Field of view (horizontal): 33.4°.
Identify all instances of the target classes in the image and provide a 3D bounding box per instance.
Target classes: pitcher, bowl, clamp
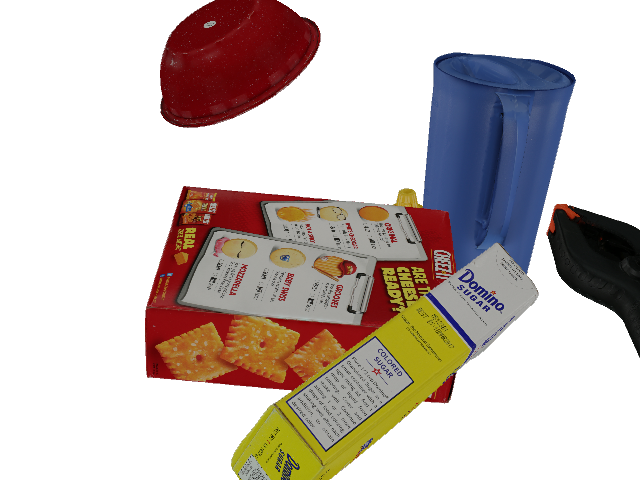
[{"bbox_3d":[0.162,-0.052,1.038,0.145,0.243,0.148,25,30,38],"label":"pitcher"},{"bbox_3d":[-0.084,-0.171,0.947,0.162,0.055,0.162,-20,35,15],"label":"bowl"},{"bbox_3d":[0.228,0.031,0.731,0.120,0.039,0.172,-7,43,-29],"label":"clamp"}]

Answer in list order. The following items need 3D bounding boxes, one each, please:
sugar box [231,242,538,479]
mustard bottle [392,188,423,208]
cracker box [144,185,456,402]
[{"bbox_3d":[0.037,0.076,0.583,0.175,0.048,0.093,-30,-16,-32],"label":"sugar box"},{"bbox_3d":[0.094,0.034,1.175,0.096,0.192,0.058,1,26,5],"label":"mustard bottle"},{"bbox_3d":[-0.010,0.037,0.788,0.213,0.072,0.164,6,33,-1],"label":"cracker box"}]
